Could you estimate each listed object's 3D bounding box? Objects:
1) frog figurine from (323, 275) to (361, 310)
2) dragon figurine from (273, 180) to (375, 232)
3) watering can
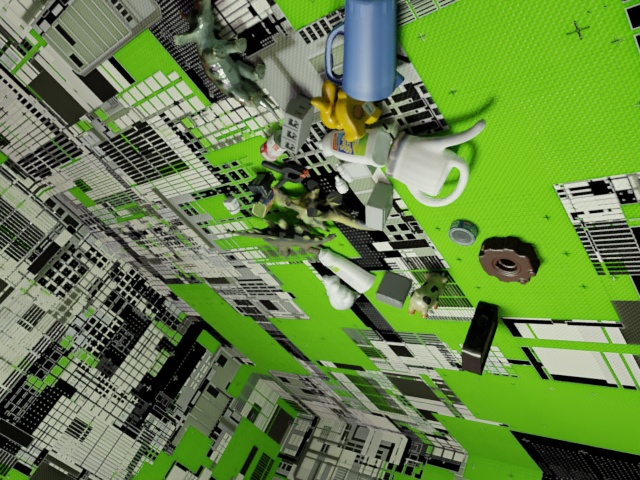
[{"bbox_3d":[0.071,0.217,2.147,0.157,0.123,0.138,35,170,-30],"label":"frog figurine"},{"bbox_3d":[0.006,-0.091,1.813,0.411,0.123,0.239,28,166,8],"label":"dragon figurine"},{"bbox_3d":[0.291,-0.219,1.349,0.225,0.106,0.339,26,146,12],"label":"watering can"}]
